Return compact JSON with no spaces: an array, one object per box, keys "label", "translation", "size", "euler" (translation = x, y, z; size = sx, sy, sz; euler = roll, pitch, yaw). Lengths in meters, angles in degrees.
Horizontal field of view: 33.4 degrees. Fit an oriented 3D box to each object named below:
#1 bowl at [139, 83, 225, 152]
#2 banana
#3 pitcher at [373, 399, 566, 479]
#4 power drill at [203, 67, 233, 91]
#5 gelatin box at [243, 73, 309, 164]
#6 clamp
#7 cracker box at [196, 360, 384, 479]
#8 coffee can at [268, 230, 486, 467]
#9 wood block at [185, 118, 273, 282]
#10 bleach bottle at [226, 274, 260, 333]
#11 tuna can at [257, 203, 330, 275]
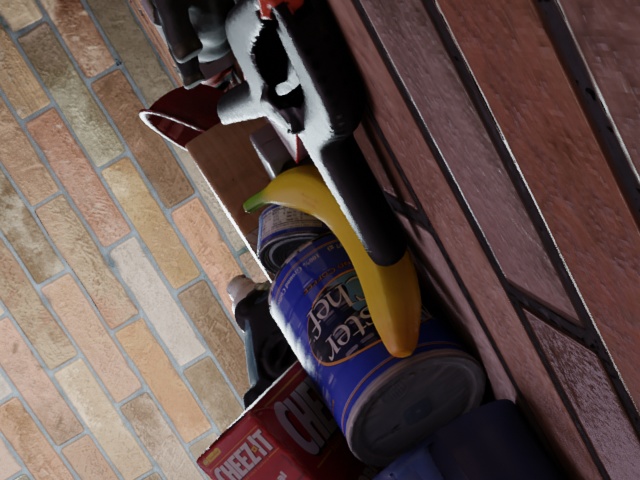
[{"label":"bowl","translation":[-0.106,-0.119,1.119],"size":[0.162,0.055,0.162],"euler":[26,172,3]},{"label":"banana","translation":[0.019,-0.001,0.722],"size":[0.037,0.070,0.198],"euler":[12,-158,-41]},{"label":"pitcher","translation":[0.125,0.220,0.608],"size":[0.243,0.148,0.145],"euler":[53,135,25]},{"label":"power drill","translation":[-0.161,-0.240,1.181],"size":[0.188,0.057,0.184],"euler":[56,172,7]},{"label":"gelatin box","translation":[-0.023,-0.100,0.738],"size":[0.073,0.030,0.089],"euler":[57,174,9]},{"label":"clamp","translation":[-0.005,-0.072,0.605],"size":[0.165,0.036,0.210],"euler":[44,164,14]},{"label":"cracker box","translation":[0.035,0.187,0.783],"size":[0.214,0.072,0.164],"euler":[46,-157,4]},{"label":"coffee can","translation":[0.037,0.073,0.749],"size":[0.140,0.103,0.102],"euler":[55,174,44]},{"label":"wood block","translation":[-0.040,-0.038,0.960],"size":[0.090,0.090,0.206],"euler":[62,174,-33]},{"label":"bleach bottle","translation":[-0.007,0.121,1.105],"size":[0.251,0.068,0.102],"euler":[42,-169,32]},{"label":"tuna can","translation":[-0.005,0.001,0.819],"size":[0.086,0.086,0.033],"euler":[66,-157,-59]}]
